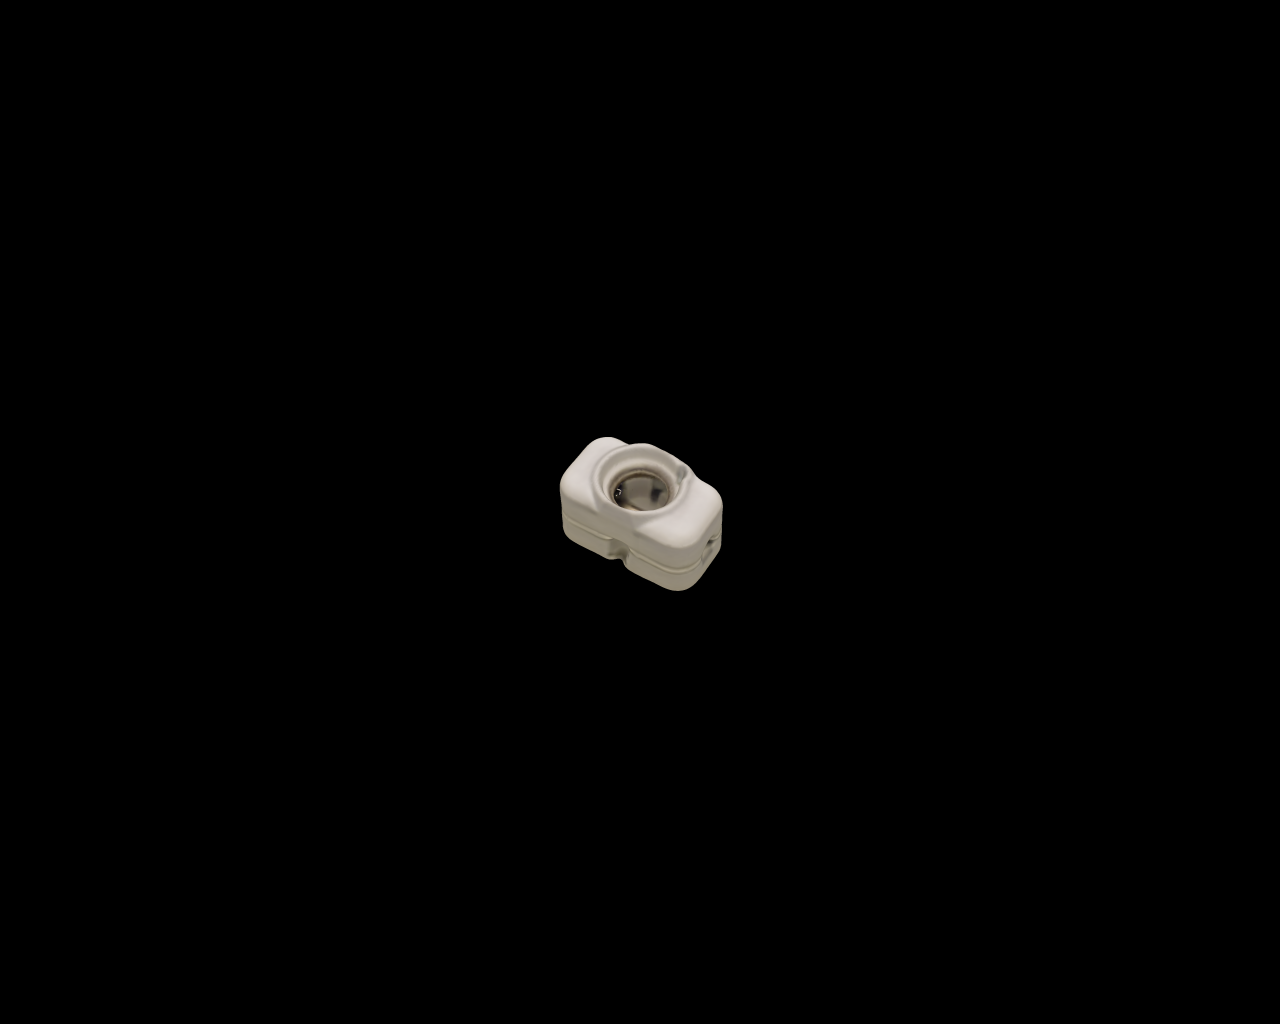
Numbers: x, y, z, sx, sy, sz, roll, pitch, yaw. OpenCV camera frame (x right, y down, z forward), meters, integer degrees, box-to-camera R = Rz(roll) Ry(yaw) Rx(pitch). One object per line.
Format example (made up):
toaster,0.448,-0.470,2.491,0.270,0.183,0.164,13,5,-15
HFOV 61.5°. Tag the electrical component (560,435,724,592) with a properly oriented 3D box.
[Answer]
electrical component,0.001,-0.003,0.650,0.095,0.054,0.059,27,-33,19
